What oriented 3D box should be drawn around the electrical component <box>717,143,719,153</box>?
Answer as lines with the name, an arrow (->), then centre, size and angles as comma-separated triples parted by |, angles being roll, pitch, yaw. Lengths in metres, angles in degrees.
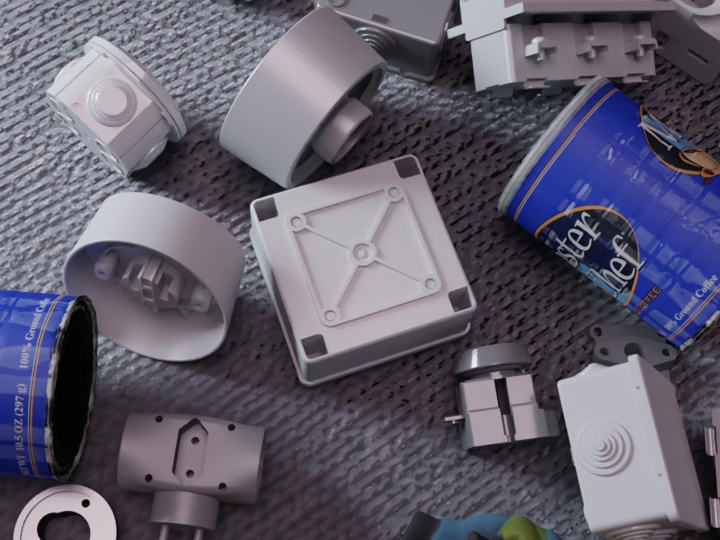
electrical component -> 0.266, -0.049, 0.678 | 0.096, 0.061, 0.061 | 29, 70, 7

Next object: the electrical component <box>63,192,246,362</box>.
electrical component -> -0.116, 0.003, 0.617 | 0.099, 0.099, 0.064 | 18, 63, 3

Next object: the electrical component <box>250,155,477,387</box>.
electrical component -> 0.000, 0.000, 0.645 | 0.109, 0.056, 0.108 | -17, 71, -10

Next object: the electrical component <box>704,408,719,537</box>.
electrical component -> 0.230, 0.137, 0.599 | 0.063, 0.079, 0.121 | -6, 67, 22

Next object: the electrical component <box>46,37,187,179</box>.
electrical component -> -0.150, -0.099, 0.662 | 0.080, 0.080, 0.051 | 40, 77, 11

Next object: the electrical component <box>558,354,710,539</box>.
electrical component -> 0.151, 0.102, 0.594 | 0.048, 0.100, 0.099 | -19, 66, 22

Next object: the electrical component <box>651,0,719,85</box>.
electrical component -> 0.221, -0.179, 0.728 | 0.089, 0.055, 0.050 | 37, 71, 10

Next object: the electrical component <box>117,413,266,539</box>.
electrical component -> -0.096, 0.123, 0.599 | 0.077, 0.043, 0.079 | 7, 69, -1

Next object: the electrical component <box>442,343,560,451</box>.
electrical component -> 0.080, 0.074, 0.628 | 0.066, 0.048, 0.055 | -7, 77, -6

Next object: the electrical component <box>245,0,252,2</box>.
electrical component -> -0.095, -0.205, 0.725 | 0.062, 0.043, 0.043 | 37, 71, 9

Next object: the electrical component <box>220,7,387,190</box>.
electrical component -> -0.028, -0.098, 0.657 | 0.060, 0.108, 0.108 | 39, 72, 4

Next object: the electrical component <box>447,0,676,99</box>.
electrical component -> 0.129, -0.146, 0.685 | 0.121, 0.079, 0.063 | -8, 93, -29

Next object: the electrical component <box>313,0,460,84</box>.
electrical component -> 0.022, -0.185, 0.721 | 0.100, 0.048, 0.099 | 18, 70, 2
